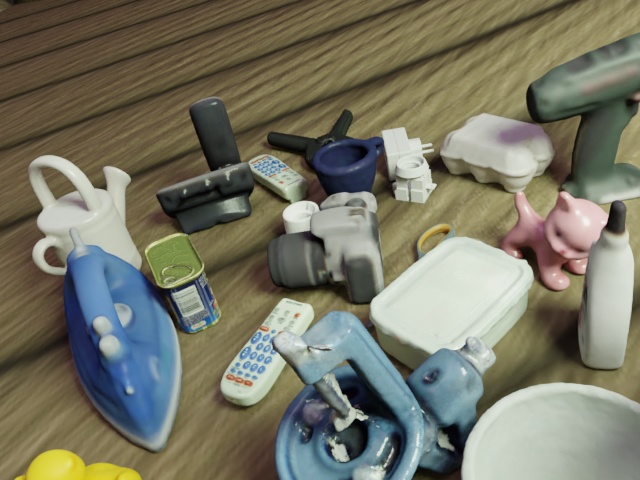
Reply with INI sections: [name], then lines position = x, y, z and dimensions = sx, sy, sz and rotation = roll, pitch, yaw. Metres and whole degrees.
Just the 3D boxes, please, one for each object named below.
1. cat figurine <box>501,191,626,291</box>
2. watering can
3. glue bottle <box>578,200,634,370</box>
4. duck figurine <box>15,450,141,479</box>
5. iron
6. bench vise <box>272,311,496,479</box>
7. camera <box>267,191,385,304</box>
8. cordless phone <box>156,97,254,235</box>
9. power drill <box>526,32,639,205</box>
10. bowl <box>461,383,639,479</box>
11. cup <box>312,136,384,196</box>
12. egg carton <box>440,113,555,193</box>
[cat figurine]
position = 0.264, -0.013, 0.635
dimensions = 0.067, 0.118, 0.127
rotation = -28, 39, -19
[watering can]
position = -0.321, -0.033, 0.772
dimensions = 0.101, 0.194, 0.173
rotation = -7, 37, 7
[glue bottle]
position = 0.262, 0.036, 0.523
dimensions = 0.037, 0.173, 0.078
rotation = 0, 38, 16
[duck figurine]
position = -0.215, 0.217, 0.499
dimensions = 0.104, 0.086, 0.077
rotation = -12, 36, 1
[iron]
position = -0.225, 0.093, 0.620
dimensions = 0.119, 0.142, 0.257
rotation = -25, 38, -16
[bench vise]
position = 0.040, 0.116, 0.444
dimensions = 0.121, 0.220, 0.208
rotation = 21, 48, 37
[camera]
position = 0.006, 0.003, 0.706
dimensions = 0.136, 0.101, 0.143
rotation = -8, 37, 7
[cordless phone]
position = -0.181, -0.114, 0.846
dimensions = 0.148, 0.185, 0.094
rotation = -22, 37, -12
[power drill]
position = 0.373, -0.153, 0.711
dimensions = 0.229, 0.209, 0.075
rotation = -11, 36, 3
[bowl]
position = 0.189, 0.193, 0.419
dimensions = 0.167, 0.075, 0.167
rotation = -8, 36, 6
[cup]
position = 0.050, -0.090, 0.821
dimensions = 0.118, 0.095, 0.091
rotation = -33, 41, -26
[egg carton]
position = 0.256, -0.129, 0.832
dimensions = 0.107, 0.069, 0.149
rotation = -37, 43, -29
